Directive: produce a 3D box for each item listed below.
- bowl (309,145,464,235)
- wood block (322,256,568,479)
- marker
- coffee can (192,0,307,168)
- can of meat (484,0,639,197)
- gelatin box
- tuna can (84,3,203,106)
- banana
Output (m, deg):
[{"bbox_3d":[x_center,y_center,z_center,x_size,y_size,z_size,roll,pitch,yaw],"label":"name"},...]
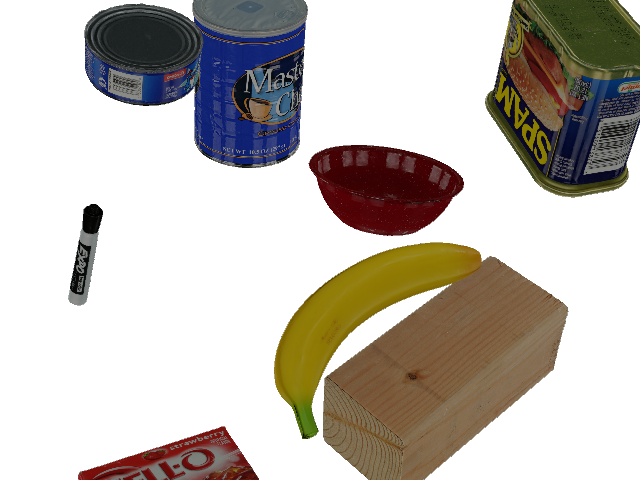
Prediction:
[{"bbox_3d":[0.066,-0.048,1.111,0.162,0.055,0.162,6,23,-3],"label":"bowl"},{"bbox_3d":[0.107,0.113,0.913,0.205,0.090,0.091,-32,52,-30],"label":"wood block"},{"bbox_3d":[-0.231,0.014,1.051,0.020,0.121,0.020,12,36,-9],"label":"marker"},{"bbox_3d":[-0.067,-0.153,0.988,0.103,0.140,0.103,3,37,-2],"label":"coffee can"},{"bbox_3d":[0.139,-0.089,0.596,0.057,0.084,0.102,-10,46,-15],"label":"can of meat"},{"bbox_3d":[-0.079,0.142,0.579,0.089,0.030,0.073,-14,27,-20],"label":"gelatin box"},{"bbox_3d":[-0.130,-0.137,0.786,0.086,0.034,0.086,6,43,-6],"label":"tuna can"},{"bbox_3d":[0.030,0.051,0.741,0.197,0.069,0.037,-42,-5,-27],"label":"banana"}]
